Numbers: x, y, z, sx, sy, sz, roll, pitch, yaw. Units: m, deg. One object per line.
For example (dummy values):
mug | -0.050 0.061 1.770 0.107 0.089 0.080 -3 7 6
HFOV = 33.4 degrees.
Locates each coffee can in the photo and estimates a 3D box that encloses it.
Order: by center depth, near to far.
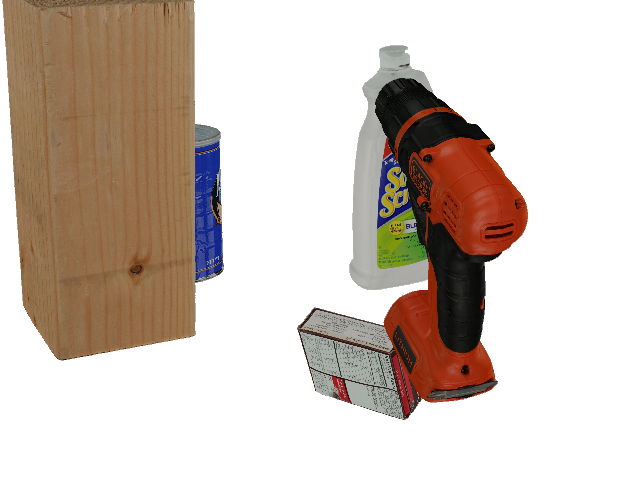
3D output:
coffee can | -0.148 -0.038 1.055 0.103 0.140 0.103 0 17 0

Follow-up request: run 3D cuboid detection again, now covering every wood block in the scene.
wood block | -0.131 -0.045 0.639 0.090 0.206 0.090 -9 24 -26

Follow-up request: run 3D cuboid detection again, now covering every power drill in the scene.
power drill | 0.077 0.001 0.726 0.057 0.188 0.184 -10 35 -11

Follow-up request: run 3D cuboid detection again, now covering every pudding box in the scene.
pudding box | 0.039 0.120 1.051 0.114 0.090 0.039 11 41 32

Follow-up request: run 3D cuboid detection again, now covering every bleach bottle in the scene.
bleach bottle | 0.075 -0.078 1.127 0.102 0.251 0.068 -10 23 -14

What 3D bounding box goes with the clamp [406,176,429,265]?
clamp | 0.101 -0.002 0.901 0.039 0.171 0.120 -17 19 11
